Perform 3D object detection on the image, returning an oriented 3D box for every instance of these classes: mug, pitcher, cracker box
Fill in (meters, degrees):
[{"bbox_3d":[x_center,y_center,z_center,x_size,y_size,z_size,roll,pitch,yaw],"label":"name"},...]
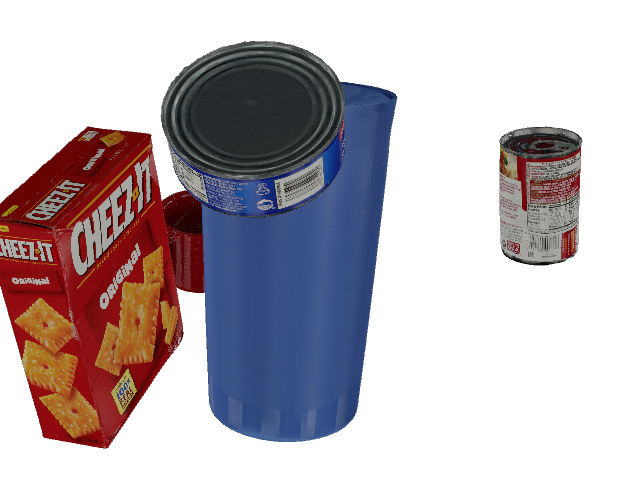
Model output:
[{"bbox_3d":[-0.138,0.007,1.148,0.093,0.081,0.117,30,41,31],"label":"mug"},{"bbox_3d":[-0.019,0.007,0.750,0.148,0.243,0.145,-10,21,-38],"label":"pitcher"},{"bbox_3d":[-0.185,0.037,0.887,0.072,0.214,0.164,7,33,17],"label":"cracker box"}]

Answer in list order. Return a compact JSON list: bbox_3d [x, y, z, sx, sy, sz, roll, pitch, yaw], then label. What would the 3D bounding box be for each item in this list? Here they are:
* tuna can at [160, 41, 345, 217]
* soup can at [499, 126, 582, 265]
[{"bbox_3d":[-0.030,-0.053,0.506,0.086,0.086,0.034,0,-36,4],"label":"tuna can"},{"bbox_3d":[0.188,-0.038,0.911,0.068,0.102,0.068,-4,25,2],"label":"soup can"}]
